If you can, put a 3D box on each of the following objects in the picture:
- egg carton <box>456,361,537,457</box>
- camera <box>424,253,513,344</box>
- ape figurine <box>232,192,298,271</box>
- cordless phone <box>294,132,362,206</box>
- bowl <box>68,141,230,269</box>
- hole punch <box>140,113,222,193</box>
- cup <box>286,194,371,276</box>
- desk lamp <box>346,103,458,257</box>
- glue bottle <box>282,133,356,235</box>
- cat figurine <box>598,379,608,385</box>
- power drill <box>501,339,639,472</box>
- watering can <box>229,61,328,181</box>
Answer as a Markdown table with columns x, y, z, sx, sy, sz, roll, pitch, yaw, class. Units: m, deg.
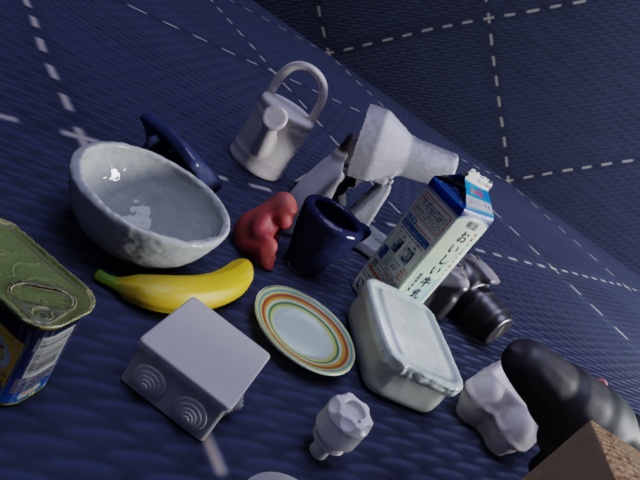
| x | y | z | sx | sy | sz | roll | pitch | yaw | class |
| --- | --- | --- | --- | --- | --- | --- | --- | --- | --- |
| 0.240 | 0.211 | 0.732 | 0.107 | 0.069 | 0.151 | 46 | 25 | 23 | egg carton |
| 0.243 | 0.092 | 0.926 | 0.144 | 0.100 | 0.136 | 7 | 36 | -49 | camera |
| -0.062 | -0.020 | 0.723 | 0.076 | 0.092 | 0.078 | 40 | 23 | 10 | ape figurine |
| 0.046 | -0.144 | 0.996 | 0.094 | 0.185 | 0.148 | 36 | 23 | 1 | cordless phone |
| -0.181 | -0.024 | 0.584 | 0.168 | 0.074 | 0.167 | 30 | 23 | -14 | bowl |
| -0.177 | -0.098 | 0.711 | 0.108 | 0.091 | 0.101 | 42 | 23 | 15 | hole punch |
| 0.007 | 0.003 | 0.773 | 0.118 | 0.095 | 0.091 | 14 | 31 | -42 | cup |
| 0.111 | -0.088 | 0.942 | 0.203 | 0.213 | 0.118 | 34 | 23 | -5 | desk lamp |
| 0.001 | -0.082 | 0.828 | 0.037 | 0.173 | 0.078 | 45 | 24 | 21 | glue bottle |
| 0.344 | 0.221 | 0.797 | 0.127 | 0.117 | 0.067 | 43 | 24 | 17 | cat figurine |
| 0.191 | 0.205 | 0.493 | 0.230 | 0.208 | 0.075 | 30 | 23 | -15 | power drill |
| -0.059 | -0.199 | 0.940 | 0.101 | 0.194 | 0.172 | 26 | 25 | -23 | watering can |
